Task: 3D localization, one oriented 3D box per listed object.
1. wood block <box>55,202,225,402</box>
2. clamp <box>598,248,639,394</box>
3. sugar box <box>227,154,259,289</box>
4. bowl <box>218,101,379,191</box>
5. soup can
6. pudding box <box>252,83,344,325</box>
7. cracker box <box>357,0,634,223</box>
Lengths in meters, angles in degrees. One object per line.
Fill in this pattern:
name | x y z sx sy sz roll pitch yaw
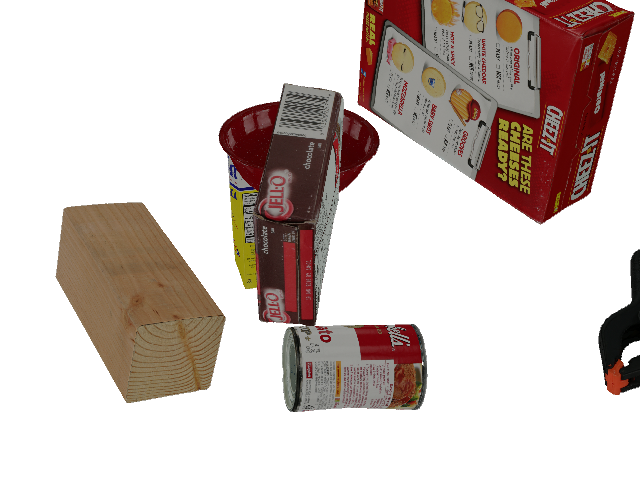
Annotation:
wood block | -0.183 0.054 1.052 0.090 0.091 0.206 -5 35 -32
clamp | 0.299 0.069 0.969 0.171 0.039 0.120 -33 38 -26
sugar box | -0.088 -0.038 1.331 0.048 0.176 0.093 -9 24 -10
bowl | -0.023 -0.083 1.084 0.162 0.055 0.162 2 33 -2
soup can | 0.025 0.100 0.836 0.102 0.068 0.068 0 0 -12
pudding box | -0.012 -0.021 0.620 0.039 0.113 0.090 8 -42 5
cracker box | 0.126 -0.139 0.835 0.072 0.164 0.214 -28 49 -31
